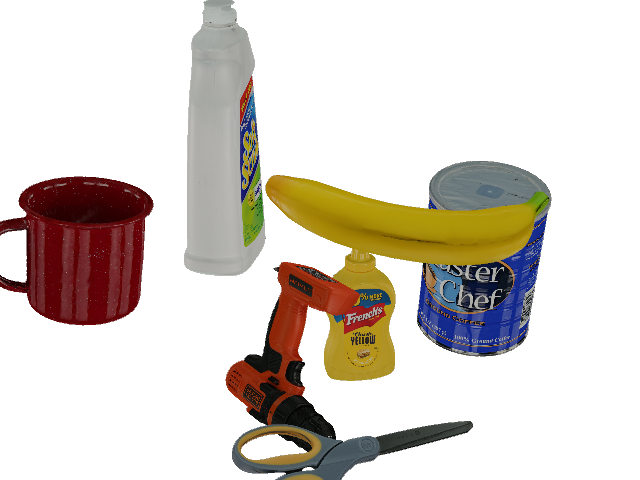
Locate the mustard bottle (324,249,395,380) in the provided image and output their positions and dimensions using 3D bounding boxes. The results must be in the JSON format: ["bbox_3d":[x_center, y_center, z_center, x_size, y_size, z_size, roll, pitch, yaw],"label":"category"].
[{"bbox_3d":[0.053,0.093,1.438,0.096,0.192,0.058,-3,21,-8],"label":"mustard bottle"}]

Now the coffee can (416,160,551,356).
[{"bbox_3d":[0.141,0.015,0.936,0.103,0.140,0.103,1,33,-1],"label":"coffee can"}]

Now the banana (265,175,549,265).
[{"bbox_3d":[0.058,-0.012,0.723,0.198,0.037,0.069,5,27,1],"label":"banana"}]

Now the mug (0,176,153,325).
[{"bbox_3d":[-0.179,0.009,0.760,0.117,0.081,0.093,-5,26,-27],"label":"mug"}]

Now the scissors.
[{"bbox_3d":[0.031,0.181,0.842,0.201,0.096,0.016,3,-42,-9],"label":"scissors"}]

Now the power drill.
[{"bbox_3d":[-0.023,0.132,1.225,0.057,0.188,0.185,14,10,-45],"label":"power drill"}]

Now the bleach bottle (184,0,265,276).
[{"bbox_3d":[-0.094,-0.099,1.014,0.068,0.251,0.102,6,26,13],"label":"bleach bottle"}]
